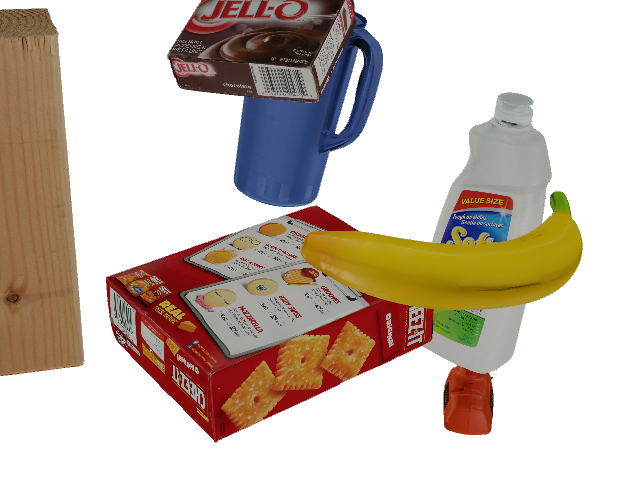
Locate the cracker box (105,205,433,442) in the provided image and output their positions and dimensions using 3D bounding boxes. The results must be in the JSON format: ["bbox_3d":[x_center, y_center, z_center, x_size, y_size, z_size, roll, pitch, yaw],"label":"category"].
[{"bbox_3d":[-0.039,0.058,0.861,0.213,0.072,0.164,-20,35,-32],"label":"cracker box"}]

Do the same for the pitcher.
[{"bbox_3d":[-0.024,-0.164,1.287,0.144,0.243,0.149,6,23,-15],"label":"pitcher"}]

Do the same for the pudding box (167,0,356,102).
[{"bbox_3d":[-0.040,-0.145,0.768,0.114,0.090,0.039,10,-37,18],"label":"pudding box"}]

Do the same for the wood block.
[{"bbox_3d":[-0.200,-0.029,0.648,0.090,0.206,0.090,-6,23,-16],"label":"wood block"}]

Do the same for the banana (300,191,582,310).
[{"bbox_3d":[0.085,0.012,0.609,0.197,0.037,0.070,-8,37,-33],"label":"banana"}]

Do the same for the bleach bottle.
[{"bbox_3d":[0.142,-0.010,0.937,0.103,0.251,0.067,27,36,33],"label":"bleach bottle"}]

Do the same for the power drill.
[{"bbox_3d":[0.169,0.114,1.160,0.057,0.188,0.184,7,25,8],"label":"power drill"}]
